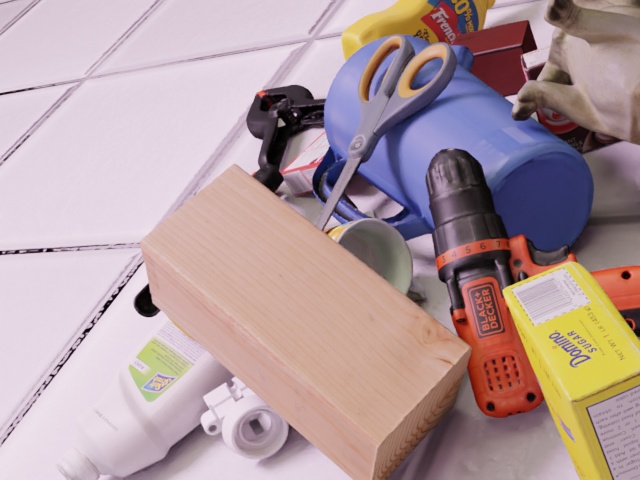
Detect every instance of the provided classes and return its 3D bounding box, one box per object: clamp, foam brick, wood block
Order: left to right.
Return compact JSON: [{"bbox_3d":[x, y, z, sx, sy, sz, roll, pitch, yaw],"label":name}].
[{"bbox_3d":[-0.074,-0.026,0.959,0.165,0.036,0.209,-42,6,33],"label":"clamp"},{"bbox_3d":[-0.024,-0.133,1.132,0.120,0.039,0.171,-25,31,-1],"label":"clamp"},{"bbox_3d":[-0.013,0.056,0.705,0.206,0.090,0.090,38,64,21],"label":"wood block"},{"bbox_3d":[0.169,-0.173,1.035,0.078,0.051,0.053,-8,35,28],"label":"foam brick"}]

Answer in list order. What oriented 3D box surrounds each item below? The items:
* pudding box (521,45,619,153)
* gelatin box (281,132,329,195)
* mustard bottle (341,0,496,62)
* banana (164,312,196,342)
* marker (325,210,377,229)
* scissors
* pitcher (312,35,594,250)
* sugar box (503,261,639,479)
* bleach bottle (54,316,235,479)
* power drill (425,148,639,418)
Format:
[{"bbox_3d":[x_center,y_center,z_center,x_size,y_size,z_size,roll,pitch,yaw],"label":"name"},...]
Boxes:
[{"bbox_3d":[0.232,-0.127,0.883,0.113,0.090,0.039,-19,30,11],"label":"pudding box"},{"bbox_3d":[0.014,-0.079,1.014,0.073,0.030,0.089,-46,20,-29],"label":"gelatin box"},{"bbox_3d":[0.115,-0.221,1.103,0.191,0.096,0.058,-38,33,-18],"label":"mustard bottle"},{"bbox_3d":[-0.045,0.060,0.784,0.198,0.037,0.069,24,67,6],"label":"banana"},{"bbox_3d":[-0.006,0.001,0.939,0.121,0.020,0.020,-19,32,13],"label":"marker"},{"bbox_3d":[0.049,-0.079,0.815,0.096,0.016,0.201,-8,55,40],"label":"scissors"},{"bbox_3d":[0.100,-0.062,0.862,0.144,0.149,0.243,0,26,-25],"label":"pitcher"},{"bbox_3d":[0.146,0.104,0.524,0.048,0.176,0.093,-22,31,3],"label":"sugar box"},{"bbox_3d":[-0.104,0.095,0.833,0.250,0.068,0.103,-42,38,-20],"label":"bleach bottle"},{"bbox_3d":[0.169,0.008,0.690,0.188,0.057,0.184,-16,75,14],"label":"power drill"}]
